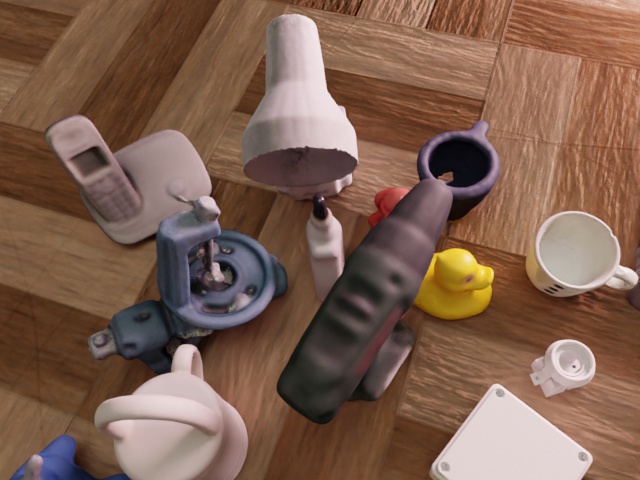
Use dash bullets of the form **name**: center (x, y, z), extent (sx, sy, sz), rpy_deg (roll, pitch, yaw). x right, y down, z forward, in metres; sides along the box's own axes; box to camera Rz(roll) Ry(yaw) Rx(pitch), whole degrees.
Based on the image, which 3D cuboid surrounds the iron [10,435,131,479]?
- **iron**: center (-0.285, 0.302, 0.494), extent (0.118, 0.141, 0.258), rpy_deg (24, 67, 16)

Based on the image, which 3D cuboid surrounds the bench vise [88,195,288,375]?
- **bench vise**: center (-0.131, 0.055, 0.565), extent (0.121, 0.220, 0.208), rpy_deg (36, 71, 21)

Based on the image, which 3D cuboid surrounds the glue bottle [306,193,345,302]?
- **glue bottle**: center (0.006, 0.002, 0.608), extent (0.037, 0.173, 0.078), rpy_deg (-5, 62, 3)

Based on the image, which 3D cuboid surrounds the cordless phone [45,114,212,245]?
- **cordless phone**: center (-0.219, -0.089, 0.667), extent (0.148, 0.185, 0.094), rpy_deg (-34, 65, -12)

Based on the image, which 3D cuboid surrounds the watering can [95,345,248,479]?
- **watering can**: center (-0.130, 0.180, 0.515), extent (0.101, 0.194, 0.172), rpy_deg (-21, 63, -6)

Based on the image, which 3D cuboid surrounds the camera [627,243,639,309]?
- **camera**: center (0.422, 0.016, 0.607), extent (0.136, 0.101, 0.143), rpy_deg (23, 67, 16)

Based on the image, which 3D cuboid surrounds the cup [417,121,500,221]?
- **cup**: center (0.164, -0.077, 0.680), extent (0.091, 0.095, 0.118), rpy_deg (26, 68, 17)

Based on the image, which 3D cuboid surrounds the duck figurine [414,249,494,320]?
- **duck figurine**: center (0.140, 0.038, 0.627), extent (0.104, 0.086, 0.077), rpy_deg (14, 65, 12)

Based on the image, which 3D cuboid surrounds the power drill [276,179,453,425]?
- **power drill**: center (0.049, 0.074, 0.547), extent (0.075, 0.208, 0.230), rpy_deg (29, 69, 19)

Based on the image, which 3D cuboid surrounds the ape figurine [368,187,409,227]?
- **ape figurine**: center (0.092, -0.031, 0.664), extent (0.076, 0.092, 0.078), rpy_deg (6, 63, 8)

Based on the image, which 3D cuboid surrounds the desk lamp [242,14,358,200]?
- **desk lamp**: center (-0.021, -0.130, 0.656), extent (0.118, 0.214, 0.203), rpy_deg (-5, 62, 2)
